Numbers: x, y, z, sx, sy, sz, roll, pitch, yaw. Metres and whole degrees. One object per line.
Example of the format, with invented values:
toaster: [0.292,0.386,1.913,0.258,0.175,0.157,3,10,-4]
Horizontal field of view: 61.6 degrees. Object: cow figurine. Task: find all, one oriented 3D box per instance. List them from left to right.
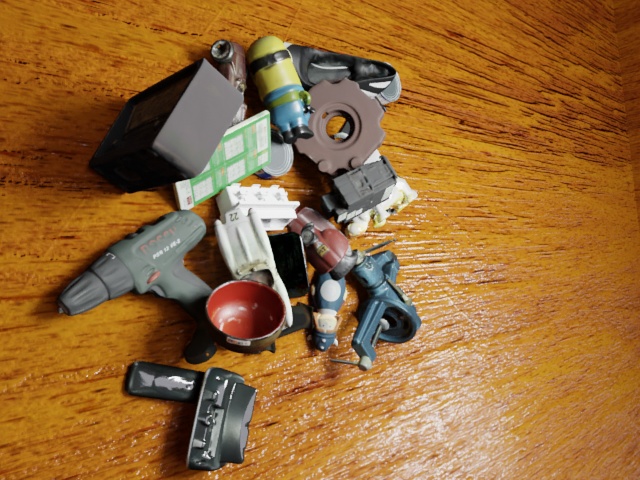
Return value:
cow figurine: [0.102,-0.074,1.068,0.167,0.068,0.098,-33,83,-23]

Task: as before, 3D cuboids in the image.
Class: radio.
radio: [-0.208,-0.138,0.698,0.073,0.230,0.131,38,65,-33]

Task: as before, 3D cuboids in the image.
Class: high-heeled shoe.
high-heeled shoe: [0.022,-0.322,0.994,0.248,0.145,0.086,11,77,-44]

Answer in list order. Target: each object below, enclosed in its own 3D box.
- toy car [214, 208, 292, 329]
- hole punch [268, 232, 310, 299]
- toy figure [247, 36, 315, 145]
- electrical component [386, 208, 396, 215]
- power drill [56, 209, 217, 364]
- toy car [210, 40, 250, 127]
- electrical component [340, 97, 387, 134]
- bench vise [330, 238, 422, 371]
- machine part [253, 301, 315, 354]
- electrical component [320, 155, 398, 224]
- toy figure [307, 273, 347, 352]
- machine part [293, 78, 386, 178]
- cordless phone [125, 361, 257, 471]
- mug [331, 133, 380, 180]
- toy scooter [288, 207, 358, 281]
toy car: [-0.100,0.049,0.820,0.073,0.056,0.201,-19,100,-5]
hole punch: [-0.084,0.044,0.897,0.116,0.092,0.142,-8,96,-10]
toy figure: [-0.064,-0.256,0.911,0.082,0.089,0.180,-18,85,-10]
electrical component: [0.136,-0.099,1.141,0.078,0.045,0.102,29,65,-39]
power drill: [-0.222,0.081,0.764,0.207,0.086,0.232,51,51,-17]
toy car: [-0.143,-0.221,0.866,0.089,0.053,0.202,52,38,-76]
electrical component: [0.084,-0.255,1.113,0.074,0.048,0.119,51,52,-25]
bench vise: [0.109,0.136,1.029,0.223,0.129,0.241,60,40,-27]
machine part: [-0.069,0.144,0.921,0.139,0.039,0.084,-13,85,-42]
electrical component: [0.067,-0.085,0.971,0.134,0.115,0.058,-27,76,-11]
toy figure: [0.011,0.125,0.985,0.057,0.064,0.154,44,49,-61]
machine part: [0.032,-0.203,0.975,0.056,0.179,0.179,-28,108,-85]
cordless phone: [-0.195,0.250,0.773,0.184,0.089,0.146,19,72,-28]
mug: [0.067,-0.164,1.071,0.107,0.081,0.109,-23,74,-50]
toy scooter: [-0.002,-0.003,0.947,0.135,0.184,0.075,44,98,-8]
